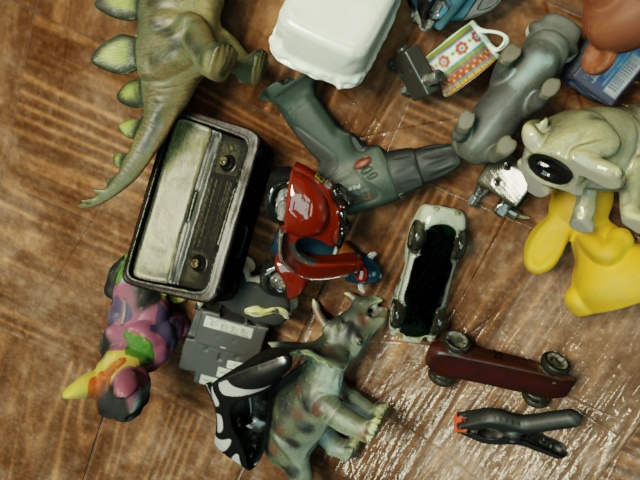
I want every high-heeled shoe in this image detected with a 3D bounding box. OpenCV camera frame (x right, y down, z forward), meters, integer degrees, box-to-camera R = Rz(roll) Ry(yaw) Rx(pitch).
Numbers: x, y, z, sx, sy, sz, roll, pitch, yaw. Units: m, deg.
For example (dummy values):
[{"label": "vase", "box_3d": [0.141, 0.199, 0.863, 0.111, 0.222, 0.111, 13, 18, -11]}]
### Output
[{"label": "high-heeled shoe", "box_3d": [-0.081, 0.232, 0.709, 0.249, 0.086, 0.145, -35, 85, 50]}]

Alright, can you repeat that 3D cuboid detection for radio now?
[{"label": "radio", "box_3d": [-0.150, -0.038, 0.685, 0.131, 0.073, 0.229, 16, 90, 12]}]

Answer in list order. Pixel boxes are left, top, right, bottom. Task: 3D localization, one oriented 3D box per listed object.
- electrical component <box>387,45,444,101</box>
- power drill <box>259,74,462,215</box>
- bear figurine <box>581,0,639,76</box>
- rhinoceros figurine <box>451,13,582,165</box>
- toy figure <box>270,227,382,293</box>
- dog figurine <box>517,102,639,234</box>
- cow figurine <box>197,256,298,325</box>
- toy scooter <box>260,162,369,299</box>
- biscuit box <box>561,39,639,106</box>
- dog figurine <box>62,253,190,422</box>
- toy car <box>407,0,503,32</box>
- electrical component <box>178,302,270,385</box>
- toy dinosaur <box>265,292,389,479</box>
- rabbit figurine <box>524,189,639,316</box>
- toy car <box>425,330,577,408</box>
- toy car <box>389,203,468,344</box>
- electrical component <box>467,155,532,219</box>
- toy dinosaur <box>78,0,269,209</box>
[{"label": "electrical component", "box_3d": [0.111, -0.198, 0.631, 0.021, 0.094, 0.063, -34, 103, -9]}, {"label": "power drill", "box_3d": [0.036, -0.133, 0.675, 0.232, 0.086, 0.207, -26, 110, 18]}, {"label": "bear figurine", "box_3d": [0.280, -0.278, 0.532, 0.132, 0.120, 0.196, 16, 71, -28]}, {"label": "rhinoceros figurine", "box_3d": [0.226, -0.168, 0.610, 0.073, 0.112, 0.190, 35, 96, 13]}, {"label": "toy figure", "box_3d": [0.011, 0.021, 0.736, 0.154, 0.058, 0.064, 21, 116, -4]}, {"label": "dog figurine", "box_3d": [0.314, -0.122, 0.570, 0.172, 0.121, 0.190, 40, 78, -27]}, {"label": "cow figurine", "box_3d": [-0.115, 0.071, 0.748, 0.167, 0.098, 0.068, 13, 116, 3]}, {"label": "toy scooter", "box_3d": [-0.001, -0.002, 0.655, 0.135, 0.075, 0.183, 10, 118, 6]}, {"label": "biscuit box", "box_3d": [0.359, -0.249, 0.593, 0.059, 0.063, 0.202, 33, 110, -4]}, {"label": "dog figurine", "box_3d": [-0.258, 0.129, 0.724, 0.109, 0.219, 0.191, -1, 109, 5]}, {"label": "toy car", "box_3d": [0.167, -0.301, 0.584, 0.103, 0.109, 0.161, 14, 120, -15]}, {"label": "electrical component", "box_3d": [-0.143, 0.157, 0.795, 0.115, 0.058, 0.134, 19, 110, -4]}, {"label": "toy dinosaur", "box_3d": [-0.023, 0.261, 0.794, 0.192, 0.131, 0.404, 35, 117, 13]}, {"label": "rabbit figurine", "box_3d": [0.336, -0.002, 0.668, 0.162, 0.122, 0.173, -21, 90, 24]}, {"label": "toy car", "box_3d": [0.250, 0.178, 0.754, 0.202, 0.053, 0.089, 10, 125, 4]}, {"label": "toy car", "box_3d": [0.144, 0.050, 0.727, 0.074, 0.056, 0.201, 9, 110, -2]}, {"label": "electrical component", "box_3d": [0.245, -0.072, 0.680, 0.078, 0.045, 0.102, 34, 109, 26]}, {"label": "toy dinosaur", "box_3d": [-0.161, -0.238, 0.625, 0.199, 0.105, 0.471, 22, 92, 21]}]
